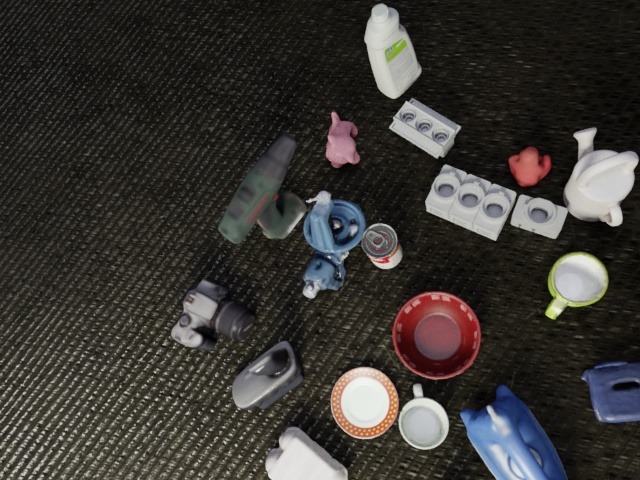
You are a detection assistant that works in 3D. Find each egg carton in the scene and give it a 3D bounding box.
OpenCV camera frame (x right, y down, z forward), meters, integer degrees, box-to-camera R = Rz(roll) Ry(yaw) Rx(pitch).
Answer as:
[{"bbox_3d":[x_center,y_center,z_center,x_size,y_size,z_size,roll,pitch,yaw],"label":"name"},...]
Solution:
[{"bbox_3d":[-0.026,0.427,1.059,0.150,0.069,0.107,34,85,20],"label":"egg carton"}]

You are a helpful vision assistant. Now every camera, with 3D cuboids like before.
[{"bbox_3d":[-0.213,0.163,1.161,0.136,0.101,0.143,23,82,19],"label":"camera"}]

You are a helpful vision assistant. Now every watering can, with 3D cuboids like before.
[{"bbox_3d":[0.490,-0.113,1.008,0.101,0.194,0.172,-37,70,2],"label":"watering can"}]

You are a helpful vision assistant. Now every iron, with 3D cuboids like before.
[{"bbox_3d":[0.344,0.373,0.942,0.118,0.142,0.258,-35,70,3],"label":"iron"}]

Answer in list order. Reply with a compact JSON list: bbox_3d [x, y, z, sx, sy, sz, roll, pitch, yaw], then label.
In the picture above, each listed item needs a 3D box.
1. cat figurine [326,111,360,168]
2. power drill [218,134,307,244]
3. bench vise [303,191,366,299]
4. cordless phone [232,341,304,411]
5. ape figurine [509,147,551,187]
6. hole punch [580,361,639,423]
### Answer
[{"bbox_3d":[0.042,-0.205,1.187,0.067,0.118,0.128,-11,73,11],"label":"cat figurine"},{"bbox_3d":[-0.100,-0.084,1.142,0.075,0.209,0.230,35,86,20],"label":"power drill"},{"bbox_3d":[0.022,0.004,1.081,0.121,0.220,0.207,0,75,15],"label":"bench vise"},{"bbox_3d":[-0.115,0.252,1.068,0.147,0.185,0.094,-41,69,1],"label":"cordless phone"},{"bbox_3d":[0.400,-0.147,1.095,0.077,0.092,0.076,23,82,19],"label":"ape figurine"},{"bbox_3d":[0.508,0.254,0.960,0.108,0.091,0.101,-11,73,11],"label":"hole punch"}]
